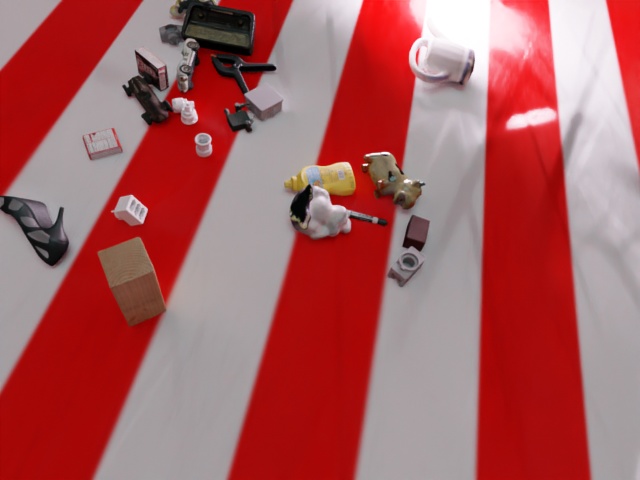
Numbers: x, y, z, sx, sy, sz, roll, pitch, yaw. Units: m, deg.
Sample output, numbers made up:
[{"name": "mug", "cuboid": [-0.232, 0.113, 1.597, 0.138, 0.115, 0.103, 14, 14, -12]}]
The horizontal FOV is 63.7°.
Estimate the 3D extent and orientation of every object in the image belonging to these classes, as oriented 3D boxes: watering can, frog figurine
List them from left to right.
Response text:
[{"name": "frog figurine", "cuboid": [0.004, -0.068, 1.357, 0.158, 0.140, 0.121, 16, -29, -41]}, {"name": "watering can", "cuboid": [0.431, -0.653, 1.783, 0.224, 0.355, 0.101, 18, -33, 3]}]
